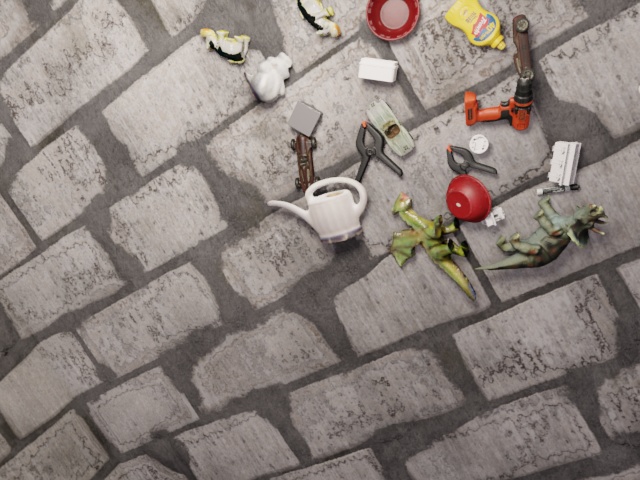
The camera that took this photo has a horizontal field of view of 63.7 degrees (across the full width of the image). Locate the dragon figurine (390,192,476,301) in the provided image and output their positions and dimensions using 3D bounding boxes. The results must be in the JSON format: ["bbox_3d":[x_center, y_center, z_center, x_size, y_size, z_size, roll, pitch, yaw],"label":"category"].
[{"bbox_3d":[0.352,0.031,1.716,0.241,0.124,0.408,-13,100,37],"label":"dragon figurine"}]

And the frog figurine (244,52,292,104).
[{"bbox_3d":[-0.153,-0.525,1.677,0.158,0.126,0.135,-26,132,13],"label":"frog figurine"}]

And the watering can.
[{"bbox_3d":[0.005,-0.089,1.759,0.346,0.105,0.222,-14,103,19],"label":"watering can"}]
